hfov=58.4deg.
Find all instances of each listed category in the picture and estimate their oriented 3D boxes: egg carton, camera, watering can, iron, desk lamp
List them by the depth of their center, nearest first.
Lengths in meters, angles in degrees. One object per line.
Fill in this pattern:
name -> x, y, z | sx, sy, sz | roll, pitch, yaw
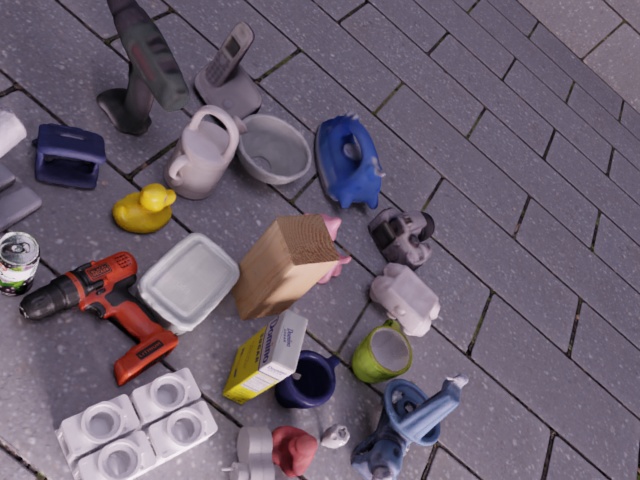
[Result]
desk lamp -> -0.482, -0.085, 0.774 | 0.118, 0.213, 0.203 | 42, 47, -2
watering can -> -0.202, -0.170, 1.031 | 0.101, 0.193, 0.173 | 29, 48, -14
egg carton -> 0.173, 0.121, 1.169 | 0.150, 0.069, 0.107 | 44, 46, 0
camera -> 0.204, -0.012, 1.258 | 0.137, 0.100, 0.143 | -16, 70, -40
iron -> 0.069, -0.198, 1.267 | 0.119, 0.141, 0.258 | -1, 61, -34

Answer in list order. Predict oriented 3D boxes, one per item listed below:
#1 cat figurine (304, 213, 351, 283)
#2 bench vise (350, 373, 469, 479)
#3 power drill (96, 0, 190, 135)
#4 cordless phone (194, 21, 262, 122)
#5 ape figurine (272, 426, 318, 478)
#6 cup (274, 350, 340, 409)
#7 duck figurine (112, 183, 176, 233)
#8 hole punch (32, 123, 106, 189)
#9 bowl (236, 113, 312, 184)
cat figurine -> 0.010, 0.004, 1.107 | 0.128, 0.117, 0.067 | 51, 47, 7
bench vise -> 0.157, 0.308, 0.929 | 0.122, 0.219, 0.207 | 27, 49, -15
power drill -> -0.330, -0.301, 1.025 | 0.229, 0.208, 0.076 | 51, 47, 6
cordless phone -> -0.168, -0.338, 1.173 | 0.094, 0.184, 0.147 | -31, 80, -43
ape figurine -> -0.036, 0.320, 0.880 | 0.076, 0.092, 0.077 | 5, 58, -31
cup -> -0.026, 0.233, 0.944 | 0.118, 0.094, 0.091 | -27, 77, -42
duck figurine -> -0.293, -0.062, 0.971 | 0.105, 0.086, 0.077 | -12, 67, -38
hole punch -> -0.415, -0.152, 0.948 | 0.109, 0.091, 0.101 | 7, 57, -30
bowl -> -0.106, -0.174, 1.180 | 0.168, 0.074, 0.167 | 17, 52, -23
